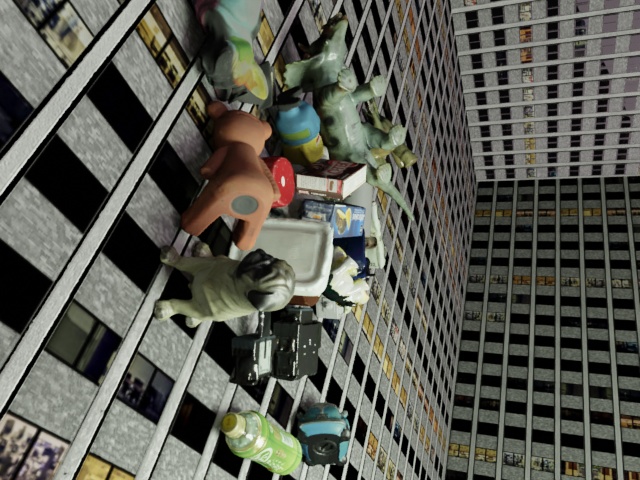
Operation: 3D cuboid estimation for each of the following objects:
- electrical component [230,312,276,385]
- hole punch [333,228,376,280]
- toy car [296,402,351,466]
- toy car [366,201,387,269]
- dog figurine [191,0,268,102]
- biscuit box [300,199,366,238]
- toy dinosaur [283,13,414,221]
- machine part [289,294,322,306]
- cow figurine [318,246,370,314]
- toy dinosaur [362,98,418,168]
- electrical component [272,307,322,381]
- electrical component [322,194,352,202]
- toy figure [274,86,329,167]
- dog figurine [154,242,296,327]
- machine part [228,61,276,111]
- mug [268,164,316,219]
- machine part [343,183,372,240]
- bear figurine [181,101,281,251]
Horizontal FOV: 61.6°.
[{"bbox_3d":[-0.110,0.175,0.888,0.075,0.048,0.119,-2,92,-67],"label":"electrical component"},{"bbox_3d":[0.048,0.035,1.155,0.116,0.142,0.092,-72,156,-65],"label":"hole punch"},{"bbox_3d":[0.010,0.390,1.107,0.103,0.109,0.161,-89,174,-52],"label":"toy car"},{"bbox_3d":[0.126,-0.014,1.395,0.056,0.074,0.201,-56,140,-52],"label":"toy car"},{"bbox_3d":[-0.121,-0.319,0.792,0.191,0.109,0.219,-53,142,-58],"label":"dog figurine"},{"bbox_3d":[0.028,-0.039,0.982,0.202,0.063,0.059,-6,106,-69],"label":"biscuit box"},{"bbox_3d":[0.051,-0.215,1.034,0.131,0.192,0.404,-30,113,-30],"label":"toy dinosaur"},{"bbox_3d":[-0.040,0.038,1.039,0.179,0.056,0.179,-1,90,-66],"label":"machine part"},{"bbox_3d":[0.040,0.094,1.051,0.098,0.068,0.167,-38,138,-8],"label":"cow figurine"},{"bbox_3d":[0.139,-0.246,1.291,0.198,0.105,0.471,58,4,-3],"label":"toy dinosaur"},{"bbox_3d":[-0.044,0.196,1.031,0.115,0.058,0.134,12,79,-68],"label":"electrical component"},{"bbox_3d":[0.038,-0.097,1.228,0.102,0.045,0.078,-10,98,-66],"label":"electrical component"},{"bbox_3d":[-0.038,-0.189,0.991,0.082,0.089,0.179,-56,142,-31],"label":"toy figure"},{"bbox_3d":[-0.101,0.066,0.730,0.172,0.191,0.121,-7,97,-68],"label":"dog figurine"},{"bbox_3d":[-0.108,-0.257,0.902,0.139,0.039,0.084,-39,134,-63],"label":"machine part"},{"bbox_3d":[-0.053,-0.065,0.968,0.109,0.081,0.107,52,43,-18],"label":"mug"},{"bbox_3d":[0.087,-0.087,1.303,0.079,0.079,0.243,12,79,-66],"label":"machine part"},{"bbox_3d":[-0.131,-0.103,0.789,0.120,0.132,0.196,17,38,-31],"label":"bear figurine"}]
